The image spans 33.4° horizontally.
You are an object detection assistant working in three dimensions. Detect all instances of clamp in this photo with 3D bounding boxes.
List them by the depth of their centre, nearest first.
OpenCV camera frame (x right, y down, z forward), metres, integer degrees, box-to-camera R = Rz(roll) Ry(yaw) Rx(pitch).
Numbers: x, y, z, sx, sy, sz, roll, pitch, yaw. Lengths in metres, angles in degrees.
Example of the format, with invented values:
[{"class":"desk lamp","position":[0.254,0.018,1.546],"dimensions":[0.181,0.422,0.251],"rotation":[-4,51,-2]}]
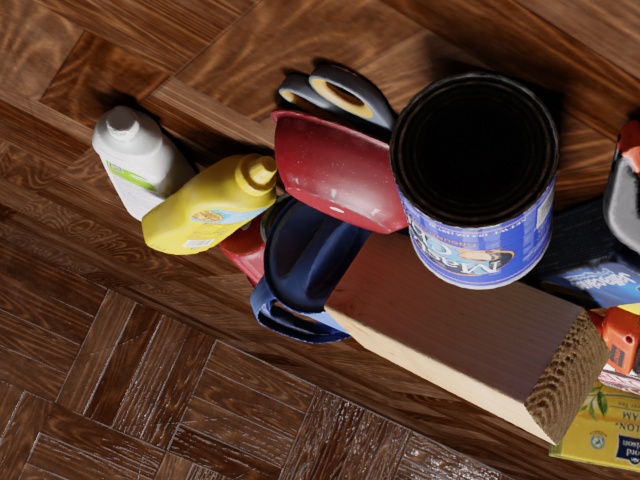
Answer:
[{"class":"clamp","position":[0.222,0.001,0.667],"dimensions":[0.120,0.039,0.171],"rotation":[-35,114,28]}]

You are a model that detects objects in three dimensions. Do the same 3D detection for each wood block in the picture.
[{"class":"wood block","position":[0.118,0.074,0.879],"dimensions":[0.206,0.090,0.090],"rotation":[23,165,40]}]

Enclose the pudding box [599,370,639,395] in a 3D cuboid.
[{"class":"pudding box","position":[0.339,0.140,1.155],"dimensions":[0.114,0.039,0.090],"rotation":[10,162,49]}]

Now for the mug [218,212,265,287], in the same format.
[{"class":"mug","position":[-0.051,-0.001,1.194],"dimensions":[0.117,0.093,0.081],"rotation":[-16,146,20]}]

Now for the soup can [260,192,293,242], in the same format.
[{"class":"soup can","position":[-0.007,0.001,1.126],"dimensions":[0.069,0.068,0.102],"rotation":[13,161,39]}]

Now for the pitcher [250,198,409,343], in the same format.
[{"class":"pitcher","position":[0.053,0.050,1.076],"dimensions":[0.149,0.145,0.242],"rotation":[9,165,37]}]

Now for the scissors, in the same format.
[{"class":"scissors","position":[0.065,-0.080,0.787],"dimensions":[0.201,0.016,0.096],"rotation":[23,168,0]}]

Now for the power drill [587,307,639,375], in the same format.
[{"class":"power drill","position":[0.208,0.052,0.989],"dimensions":[0.188,0.057,0.184],"rotation":[20,163,22]}]

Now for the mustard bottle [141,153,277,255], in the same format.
[{"class":"mustard bottle","position":[-0.099,-0.040,1.077],"dimensions":[0.096,0.058,0.192],"rotation":[-2,163,-36]}]

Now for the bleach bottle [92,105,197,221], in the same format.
[{"class":"bleach bottle","position":[-0.181,-0.078,1.144],"dimensions":[0.102,0.068,0.251],"rotation":[19,165,7]}]

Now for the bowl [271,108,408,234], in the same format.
[{"class":"bowl","position":[0.025,-0.048,0.858],"dimensions":[0.162,0.055,0.162],"rotation":[23,175,2]}]

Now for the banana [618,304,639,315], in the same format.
[{"class":"banana","position":[0.290,0.041,0.847],"dimensions":[0.069,0.037,0.198],"rotation":[46,160,-17]}]

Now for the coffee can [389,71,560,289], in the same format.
[{"class":"coffee can","position":[0.104,-0.034,0.704],"dimensions":[0.103,0.103,0.140],"rotation":[20,167,16]}]
